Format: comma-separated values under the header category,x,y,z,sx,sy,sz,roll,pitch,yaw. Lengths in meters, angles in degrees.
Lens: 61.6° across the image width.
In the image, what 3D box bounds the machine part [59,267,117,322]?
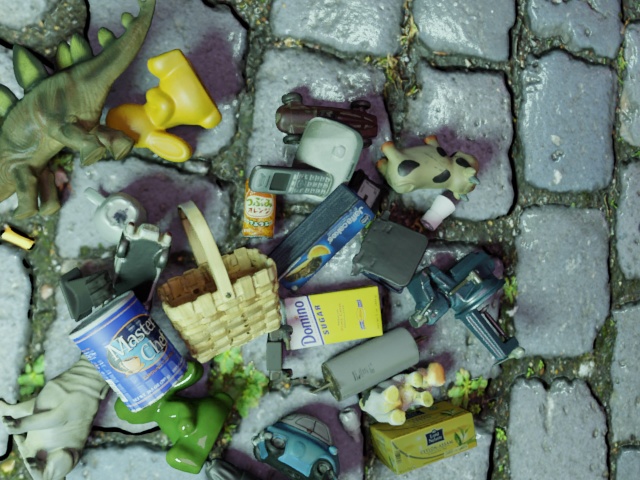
category,x,y,z,sx,sy,sz,roll,pitch,yaw
machine part,-0.354,0.079,0.806,0.039,0.139,0.084,-9,87,-46

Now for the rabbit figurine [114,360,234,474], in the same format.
category,x,y,z,sx,sy,sz,roll,pitch,yaw
rabbit figurine,-0.233,0.266,0.847,0.170,0.121,0.159,26,75,-1

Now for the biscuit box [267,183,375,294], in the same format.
category,x,y,z,sx,sy,sz,roll,pitch,yaw
biscuit box,-0.002,-0.003,0.927,0.202,0.063,0.059,-44,136,2

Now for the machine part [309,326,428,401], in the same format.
category,x,y,z,sx,sy,sz,roll,pitch,yaw
machine part,0.092,0.223,0.976,0.243,0.079,0.079,-20,94,-19

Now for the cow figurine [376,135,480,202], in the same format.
category,x,y,z,sx,sy,sz,roll,pitch,yaw
cow figurine,0.217,-0.130,1.017,0.195,0.085,0.127,-9,60,-20

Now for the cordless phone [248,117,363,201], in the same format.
category,x,y,z,sx,sy,sz,roll,pitch,yaw
cordless phone,-0.029,-0.138,0.901,0.184,0.089,0.146,-4,129,-38

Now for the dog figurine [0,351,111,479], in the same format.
category,x,y,z,sx,sy,sz,roll,pitch,yaw
dog figurine,-0.360,0.261,0.815,0.190,0.121,0.172,-27,122,-33

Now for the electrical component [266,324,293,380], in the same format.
category,x,y,z,sx,sy,sz,roll,pitch,yaw
electrical component,-0.068,0.192,0.914,0.045,0.078,0.102,1,97,0

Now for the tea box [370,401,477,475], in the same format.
category,x,y,z,sx,sy,sz,roll,pitch,yaw
tea box,0.190,0.360,0.992,0.170,0.098,0.068,-12,92,-21

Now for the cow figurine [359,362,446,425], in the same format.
category,x,y,z,sx,sy,sz,roll,pitch,yaw
cow figurine,0.156,0.279,0.997,0.167,0.098,0.068,-17,87,-38

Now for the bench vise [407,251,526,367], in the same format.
category,x,y,z,sx,sy,sz,roll,pitch,yaw
bench vise,0.286,0.137,1.015,0.223,0.129,0.240,-32,79,-36

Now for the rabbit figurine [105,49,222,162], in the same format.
category,x,y,z,sx,sy,sz,roll,pitch,yaw
rabbit figurine,-0.258,-0.203,0.880,0.173,0.122,0.162,-28,106,-4

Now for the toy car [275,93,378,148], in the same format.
category,x,y,z,sx,sy,sz,roll,pitch,yaw
toy car,0.017,-0.218,0.991,0.202,0.053,0.089,1,84,-18

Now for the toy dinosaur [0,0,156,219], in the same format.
category,x,y,z,sx,sy,sz,roll,pitch,yaw
toy dinosaur,-0.380,-0.189,0.790,0.471,0.105,0.198,-39,94,3

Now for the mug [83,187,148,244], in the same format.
category,x,y,z,sx,sy,sz,roll,pitch,yaw
mug,-0.318,-0.045,0.837,0.109,0.107,0.081,47,73,-13

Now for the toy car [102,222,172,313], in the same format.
category,x,y,z,sx,sy,sz,roll,pitch,yaw
toy car,-0.281,0.052,0.818,0.073,0.056,0.201,16,124,-19

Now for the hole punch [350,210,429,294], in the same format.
category,x,y,z,sx,sy,sz,roll,pitch,yaw
hole punch,0.132,0.030,1.007,0.116,0.092,0.142,26,81,14

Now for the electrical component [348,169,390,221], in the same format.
category,x,y,z,sx,sy,sz,roll,pitch,yaw
electrical component,0.071,-0.064,1.001,0.075,0.048,0.119,29,79,-15

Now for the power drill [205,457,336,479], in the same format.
category,x,y,z,sx,sy,sz,roll,pitch,yaw
power drill,-0.054,0.421,0.859,0.232,0.207,0.086,52,34,-17

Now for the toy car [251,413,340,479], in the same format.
category,x,y,z,sx,sy,sz,roll,pitch,yaw
toy car,-0.031,0.354,0.924,0.162,0.109,0.103,33,52,-3
